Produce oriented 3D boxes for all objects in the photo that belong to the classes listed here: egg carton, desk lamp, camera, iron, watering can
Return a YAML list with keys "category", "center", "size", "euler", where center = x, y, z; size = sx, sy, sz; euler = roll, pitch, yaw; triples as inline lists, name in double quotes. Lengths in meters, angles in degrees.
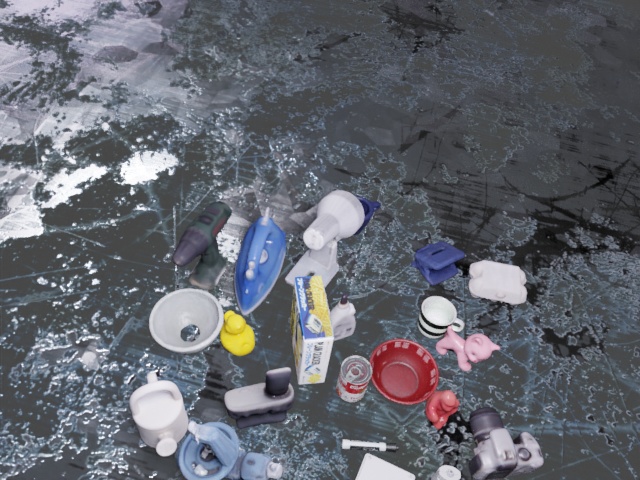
- category: "egg carton"
  center: [0.462, 0.113, 1.492]
  size: [0.150, 0.069, 0.107]
  euler: [10, 51, 1]
- category: "desk lamp"
  center: [0.013, 0.005, 1.432]
  size: [0.117, 0.213, 0.203]
  euler: [27, 54, 15]
- category: "camera"
  center: [0.384, 0.425, 1.217]
  size: [0.143, 0.101, 0.136]
  euler: [-3, 52, -9]
- category: "iron"
  center: [-0.156, 0.047, 1.425]
  size: [0.118, 0.141, 0.258]
  euler: [10, 51, 2]
- category: "watering can"
  center: [-0.318, 0.341, 1.141]
  size: [0.101, 0.194, 0.172]
  euler: [-34, 63, -28]

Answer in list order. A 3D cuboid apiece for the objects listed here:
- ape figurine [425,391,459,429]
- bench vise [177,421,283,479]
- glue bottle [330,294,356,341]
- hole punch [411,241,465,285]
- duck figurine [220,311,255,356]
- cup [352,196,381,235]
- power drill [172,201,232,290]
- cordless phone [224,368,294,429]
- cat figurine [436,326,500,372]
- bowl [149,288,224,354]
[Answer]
- category: "ape figurine"
  center: [0.272, 0.362, 1.259]
  size: [0.078, 0.092, 0.076]
  euler: [-6, 53, -11]
- category: "bench vise"
  center: [-0.176, 0.399, 1.096]
  size: [0.207, 0.220, 0.121]
  euler: [-1, 52, -7]
- category: "glue bottle"
  center: [0.050, 0.175, 1.328]
  size: [0.078, 0.173, 0.037]
  euler: [-13, 54, -16]
- category: "hole punch"
  center: [0.310, 0.049, 1.510]
  size: [0.109, 0.091, 0.101]
  euler: [-23, 58, -23]
- category: "duck figurine"
  center: [-0.192, 0.211, 1.327]
  size: [0.078, 0.086, 0.104]
  euler: [-24, 58, -23]
- category: "cup"
  center: [0.108, -0.063, 1.573]
  size: [0.118, 0.095, 0.091]
  euler: [-17, 55, -18]
- category: "power drill"
  center: [-0.280, 0.025, 1.385]
  size: [0.075, 0.208, 0.230]
  euler: [17, 52, 7]
- category: "cordless phone"
  center: [-0.125, 0.312, 1.192]
  size: [0.148, 0.185, 0.094]
  euler: [-11, 54, -14]
- category: "cat figurine"
  center: [0.348, 0.246, 1.343]
  size: [0.127, 0.118, 0.067]
  euler: [33, 55, 18]
- category: "bowl"
  center: [-0.306, 0.200, 1.330]
  size: [0.167, 0.075, 0.167]
  euler: [3, 52, -4]
